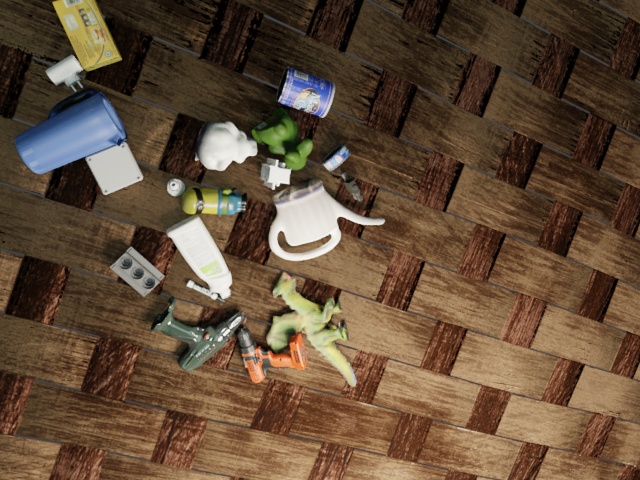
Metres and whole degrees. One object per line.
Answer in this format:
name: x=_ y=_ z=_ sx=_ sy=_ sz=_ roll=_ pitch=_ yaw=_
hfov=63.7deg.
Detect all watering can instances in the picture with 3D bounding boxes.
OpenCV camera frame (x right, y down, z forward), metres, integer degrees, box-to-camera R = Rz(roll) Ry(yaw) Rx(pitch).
watering can: x=0.005 y=-0.076 z=1.503 sx=0.349 sy=0.105 sz=0.222 roll=-22 pitch=103 yaw=-9

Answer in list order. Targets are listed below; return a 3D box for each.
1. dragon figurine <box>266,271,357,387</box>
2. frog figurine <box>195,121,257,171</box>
dragon figurine: x=-0.040 y=0.287 z=1.568 sx=0.242 sy=0.123 sz=0.407 roll=-12 pitch=100 yaw=5
frog figurine: x=-0.253 y=-0.252 z=1.404 sx=0.159 sy=0.121 sz=0.139 roll=14 pitch=76 yaw=-5
